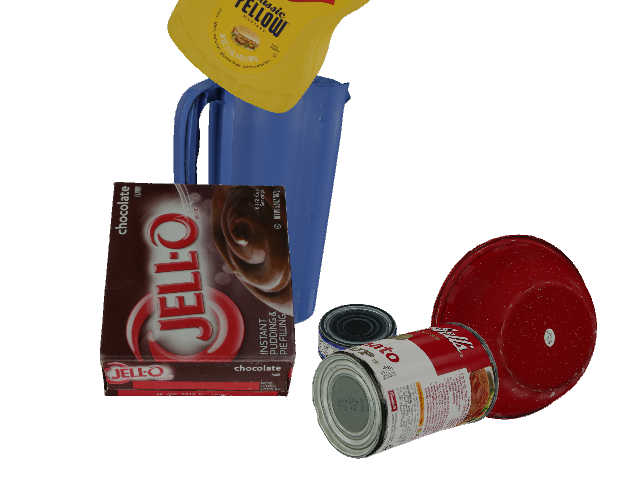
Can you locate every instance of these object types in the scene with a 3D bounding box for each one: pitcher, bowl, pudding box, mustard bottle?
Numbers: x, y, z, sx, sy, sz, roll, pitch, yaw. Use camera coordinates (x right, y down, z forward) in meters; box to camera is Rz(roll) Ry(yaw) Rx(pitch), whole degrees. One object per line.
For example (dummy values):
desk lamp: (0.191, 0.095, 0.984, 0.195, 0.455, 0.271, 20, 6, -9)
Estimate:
pitcher: (-0.058, -0.044, 1.027, 0.149, 0.243, 0.145, 7, 13, 5)
bowl: (0.176, 0.077, 0.899, 0.161, 0.162, 0.055, 0, 4, -22)
pudding box: (-0.061, 0.023, 0.531, 0.090, 0.113, 0.039, 1, -42, -8)
mustard bottle: (-0.010, -0.166, 0.620, 0.192, 0.096, 0.058, -49, 6, 41)

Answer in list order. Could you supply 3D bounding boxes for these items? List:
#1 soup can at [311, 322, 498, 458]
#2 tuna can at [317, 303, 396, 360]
soup can: (0.053, 0.094, 0.676, 0.102, 0.068, 0.069, -9, 6, -39)
tuna can: (0.040, 0.104, 1.151, 0.086, 0.034, 0.086, 0, 30, 0)
